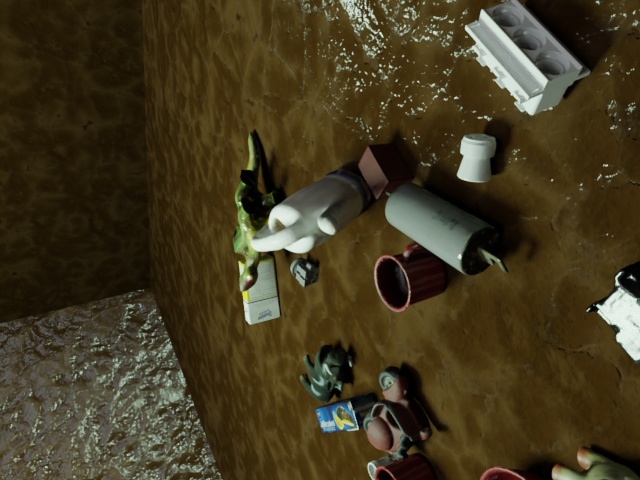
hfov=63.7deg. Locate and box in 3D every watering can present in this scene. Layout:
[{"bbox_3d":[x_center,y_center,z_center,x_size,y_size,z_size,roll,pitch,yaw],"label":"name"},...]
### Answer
[{"bbox_3d":[0.003,-0.046,0.914,0.227,0.103,0.346,-34,12,-27],"label":"watering can"}]

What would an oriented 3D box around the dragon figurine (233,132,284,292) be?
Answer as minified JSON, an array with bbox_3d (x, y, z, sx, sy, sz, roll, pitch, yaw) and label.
[{"bbox_3d":[-0.191,-0.060,1.342,0.122,0.420,0.238,10,-38,-27],"label":"dragon figurine"}]
